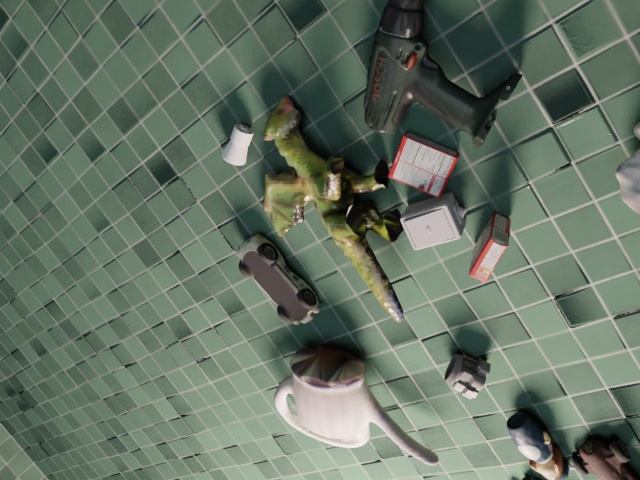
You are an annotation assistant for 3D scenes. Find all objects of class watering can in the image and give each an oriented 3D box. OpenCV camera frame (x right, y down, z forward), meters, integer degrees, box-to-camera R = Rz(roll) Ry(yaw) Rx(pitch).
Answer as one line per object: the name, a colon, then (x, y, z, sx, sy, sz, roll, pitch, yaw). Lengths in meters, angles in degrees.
watering can: (0.061, 0.326, 1.020, 0.348, 0.106, 0.220, 5, 117, 23)

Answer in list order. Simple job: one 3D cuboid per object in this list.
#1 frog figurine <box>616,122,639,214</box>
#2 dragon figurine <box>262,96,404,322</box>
frog figurine: (0.441, -0.106, 0.643, 0.136, 0.122, 0.162, -25, 67, 41)
dragon figurine: (0.003, -0.045, 0.886, 0.243, 0.124, 0.404, 4, 116, 43)
